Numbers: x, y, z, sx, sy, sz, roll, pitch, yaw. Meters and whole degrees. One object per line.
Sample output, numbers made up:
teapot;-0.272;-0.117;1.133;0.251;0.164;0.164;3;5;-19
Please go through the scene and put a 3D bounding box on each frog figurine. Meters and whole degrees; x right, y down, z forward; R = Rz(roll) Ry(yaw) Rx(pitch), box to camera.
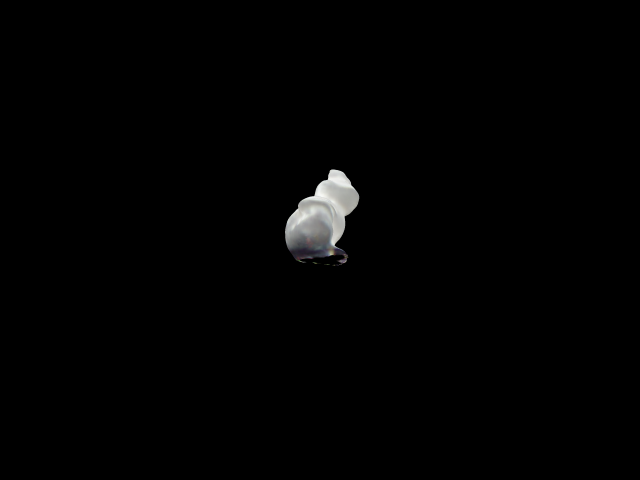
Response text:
frog figurine;0.003;-0.043;0.850;0.122;0.161;0.136;-5;-14;18
